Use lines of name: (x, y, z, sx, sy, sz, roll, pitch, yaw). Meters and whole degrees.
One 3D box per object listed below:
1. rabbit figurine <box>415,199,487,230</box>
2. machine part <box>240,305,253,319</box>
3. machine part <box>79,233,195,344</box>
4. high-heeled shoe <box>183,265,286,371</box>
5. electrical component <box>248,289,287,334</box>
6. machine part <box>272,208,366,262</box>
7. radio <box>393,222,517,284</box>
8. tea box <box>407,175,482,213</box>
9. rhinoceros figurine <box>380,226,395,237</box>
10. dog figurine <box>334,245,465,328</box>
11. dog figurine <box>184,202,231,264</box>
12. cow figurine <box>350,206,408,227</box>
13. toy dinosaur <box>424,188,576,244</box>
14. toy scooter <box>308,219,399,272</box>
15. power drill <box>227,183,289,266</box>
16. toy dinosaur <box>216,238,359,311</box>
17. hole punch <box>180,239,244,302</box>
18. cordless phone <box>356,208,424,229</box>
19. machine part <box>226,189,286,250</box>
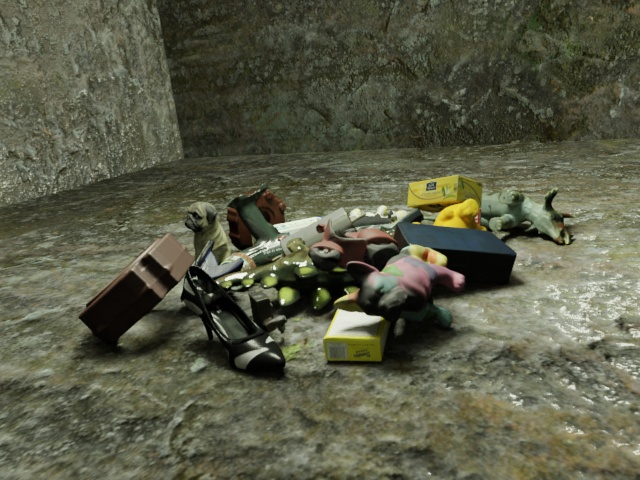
rabbit figurine: (0.288, -0.009, 1.254, 0.163, 0.121, 0.173, 3, 37, 36)
machine part: (-0.179, 0.142, 1.037, 0.084, 0.039, 0.139, -25, 26, -37)
machine part: (-0.349, 0.088, 1.032, 0.201, 0.087, 0.201, -38, 13, 11)
high-heeled shoe: (-0.145, 0.124, 0.896, 0.249, 0.145, 0.086, 8, 22, 44)
electrical component: (-0.095, 0.130, 0.960, 0.045, 0.078, 0.102, -12, 8, -20)
machine part: (-0.003, -0.004, 1.233, 0.243, 0.079, 0.079, -27, 16, 3)
radio: (0.265, 0.025, 1.096, 0.230, 0.073, 0.131, 6, 22, -12)
tea box: (0.317, -0.114, 1.374, 0.098, 0.068, 0.170, 10, -7, -33)
rhinoceros figurine: (0.159, -0.001, 1.248, 0.190, 0.073, 0.112, -2, -11, 45)
dog figurine: (0.121, 0.071, 0.901, 0.219, 0.108, 0.192, 8, 24, -26)
dog figurine: (-0.274, -0.011, 1.320, 0.121, 0.190, 0.172, -12, 16, -20)
cow figurine: (0.163, -0.048, 1.496, 0.167, 0.068, 0.098, -5, 22, 15)
toy dinosaur: (0.467, -0.076, 1.414, 0.192, 0.131, 0.405, -2, 7, -34)
toy scooter: (0.058, 0.005, 1.052, 0.184, 0.075, 0.135, -2, 32, -18)
power drill: (-0.120, -0.032, 1.327, 0.232, 0.207, 0.086, -27, 6, -23)
toy dinosaur: (-0.028, 0.069, 1.104, 0.472, 0.105, 0.199, -8, 17, -9)
hole punch: (-0.227, 0.080, 1.124, 0.092, 0.142, 0.116, 31, 43, -4)
cordless phone: (0.167, -0.026, 1.404, 0.184, 0.088, 0.146, -1, 17, 32)
machine part: (-0.169, -0.050, 1.455, 0.179, 0.179, 0.056, -19, 24, -36)
